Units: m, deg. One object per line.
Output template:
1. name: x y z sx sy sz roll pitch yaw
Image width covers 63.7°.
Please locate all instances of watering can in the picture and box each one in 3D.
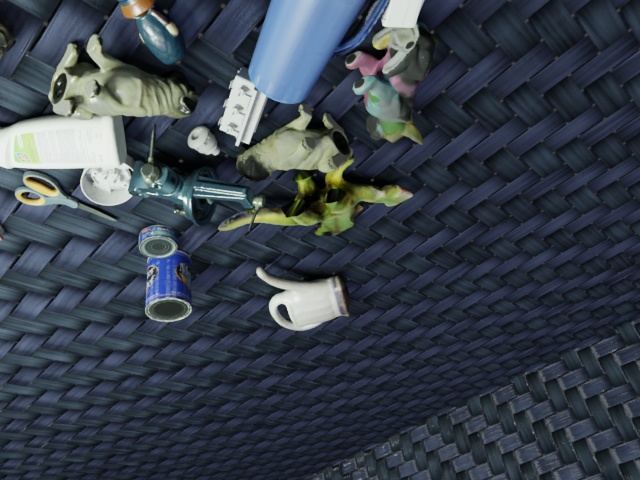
1. watering can: -0.035 0.152 1.391 0.224 0.106 0.340 -16 143 2

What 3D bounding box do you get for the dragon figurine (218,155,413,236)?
1. dragon figurine: 0.004 -0.058 1.153 0.409 0.125 0.238 -19 150 9
